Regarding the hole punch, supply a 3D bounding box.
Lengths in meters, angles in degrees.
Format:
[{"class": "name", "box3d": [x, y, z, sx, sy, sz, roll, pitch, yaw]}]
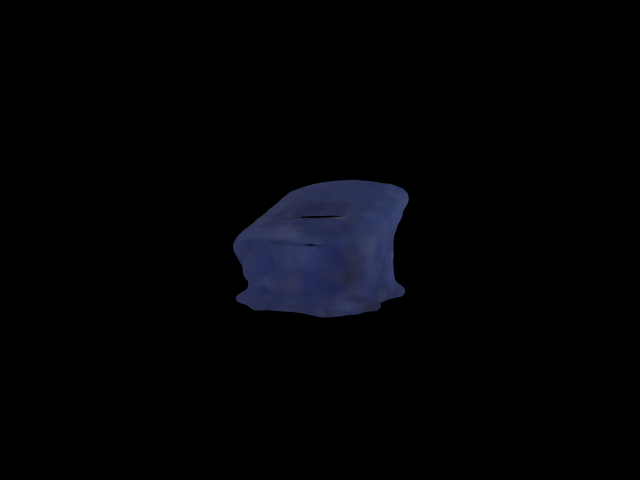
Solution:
[{"class": "hole punch", "box3d": [0.004, 0.001, 0.400, 0.108, 0.091, 0.101, 1, 3, 28]}]
